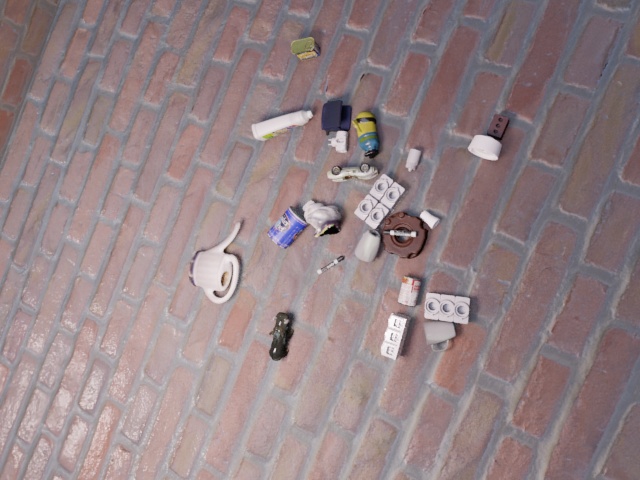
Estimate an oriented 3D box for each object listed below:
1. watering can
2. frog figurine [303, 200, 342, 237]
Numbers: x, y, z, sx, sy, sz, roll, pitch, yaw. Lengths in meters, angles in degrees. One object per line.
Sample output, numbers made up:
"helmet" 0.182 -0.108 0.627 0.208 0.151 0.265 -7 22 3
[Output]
"watering can" -0.431 0.087 2.150 0.224 0.103 0.349 6 87 23
"frog figurine" 0.006 -0.101 2.002 0.138 0.120 0.162 -20 66 -15
